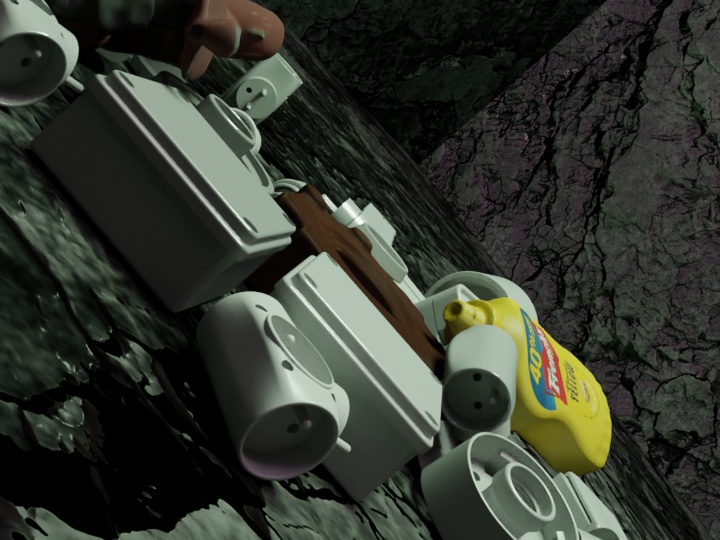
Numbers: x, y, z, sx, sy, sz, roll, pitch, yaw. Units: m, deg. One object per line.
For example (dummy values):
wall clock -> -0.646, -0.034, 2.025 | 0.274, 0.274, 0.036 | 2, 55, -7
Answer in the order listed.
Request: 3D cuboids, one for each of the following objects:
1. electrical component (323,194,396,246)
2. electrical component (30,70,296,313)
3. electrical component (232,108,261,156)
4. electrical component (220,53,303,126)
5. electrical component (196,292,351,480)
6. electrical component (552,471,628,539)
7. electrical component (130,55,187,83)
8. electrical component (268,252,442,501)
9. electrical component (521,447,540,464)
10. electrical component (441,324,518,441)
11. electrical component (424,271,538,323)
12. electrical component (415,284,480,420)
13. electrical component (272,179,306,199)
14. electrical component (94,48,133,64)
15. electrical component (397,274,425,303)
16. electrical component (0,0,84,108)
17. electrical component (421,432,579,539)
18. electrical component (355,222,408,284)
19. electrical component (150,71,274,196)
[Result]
electrical component -> -0.011, -0.040, 0.979 | 0.073, 0.052, 0.138 | 49, 8, -3
electrical component -> -0.094, -0.039, 0.543 | 0.108, 0.056, 0.109 | 49, 8, 2
electrical component -> -0.100, -0.104, 0.858 | 0.044, 0.044, 0.065 | 49, 4, -1
electrical component -> -0.096, -0.163, 1.006 | 0.043, 0.077, 0.079 | 47, 9, -15
electrical component -> -0.031, 0.058, 0.478 | 0.079, 0.044, 0.077 | 41, 11, -40
electrical component -> 0.144, 0.189, 0.729 | 0.061, 0.062, 0.096 | 47, 9, -14
electrical component -> -0.143, -0.166, 0.832 | 0.043, 0.062, 0.043 | 48, 9, -10
electrical component -> -0.011, 0.051, 0.565 | 0.108, 0.056, 0.108 | 49, 8, -2
electrical component -> 0.109, 0.150, 0.787 | 0.043, 0.043, 0.081 | 52, 9, 20
electrical component -> 0.077, 0.085, 0.686 | 0.077, 0.043, 0.079 | -57, 146, -70
electrical component -> 0.101, 0.052, 0.975 | 0.108, 0.108, 0.060 | 53, 15, 26
electrical component -> 0.070, 0.067, 0.841 | 0.054, 0.059, 0.095 | 38, 35, -46
electrical component -> -0.056, -0.048, 0.820 | 0.043, 0.043, 0.062 | 50, 10, 9
electrical component -> -0.184, -0.188, 0.726 | 0.108, 0.060, 0.108 | 48, 8, -9
electrical component -> 0.030, 0.032, 0.910 | 0.081, 0.042, 0.064 | 51, 10, 14
electrical component -> -0.168, -0.113, 0.537 | 0.077, 0.043, 0.079 | 54, 10, 32
electrical component -> 0.079, 0.147, 0.632 | 0.099, 0.064, 0.099 | 35, 27, -21
electrical component -> 0.000, 0.000, 0.845 | 0.058, 0.057, 0.078 | 49, 8, -3
electrical component -> -0.098, -0.072, 0.652 | 0.108, 0.060, 0.108 | 48, 9, -10
